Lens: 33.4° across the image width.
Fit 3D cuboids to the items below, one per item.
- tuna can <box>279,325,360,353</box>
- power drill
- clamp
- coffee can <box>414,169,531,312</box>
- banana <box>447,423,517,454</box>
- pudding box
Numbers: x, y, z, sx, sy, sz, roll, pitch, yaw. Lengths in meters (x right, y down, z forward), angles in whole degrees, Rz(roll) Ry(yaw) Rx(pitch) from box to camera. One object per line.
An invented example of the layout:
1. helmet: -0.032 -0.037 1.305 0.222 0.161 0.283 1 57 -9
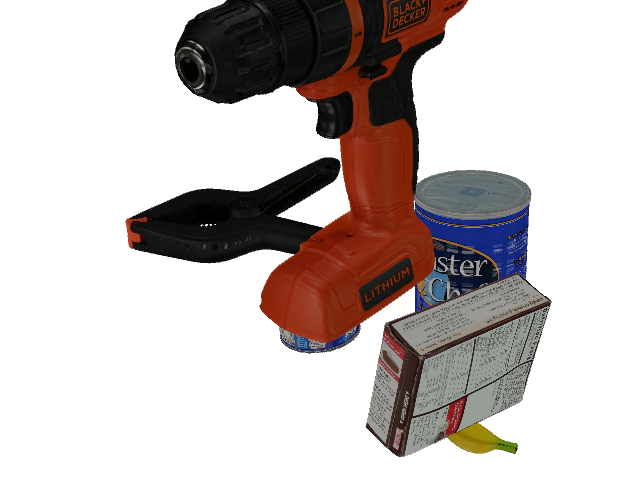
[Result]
1. tuna can: -0.002 0.081 1.116 0.086 0.034 0.086 -7 27 3
2. power drill: 0.007 -0.046 0.524 0.057 0.188 0.184 27 40 35
3. clamp: -0.061 -0.023 0.926 0.210 0.036 0.164 -3 32 -4
4. coffee can: 0.136 0.019 0.964 0.103 0.140 0.103 -2 24 1
5. banana: 0.167 0.204 1.278 0.069 0.037 0.198 10 20 -17
6. pudding box: 0.087 0.078 0.676 0.113 0.090 0.039 -19 43 -32
